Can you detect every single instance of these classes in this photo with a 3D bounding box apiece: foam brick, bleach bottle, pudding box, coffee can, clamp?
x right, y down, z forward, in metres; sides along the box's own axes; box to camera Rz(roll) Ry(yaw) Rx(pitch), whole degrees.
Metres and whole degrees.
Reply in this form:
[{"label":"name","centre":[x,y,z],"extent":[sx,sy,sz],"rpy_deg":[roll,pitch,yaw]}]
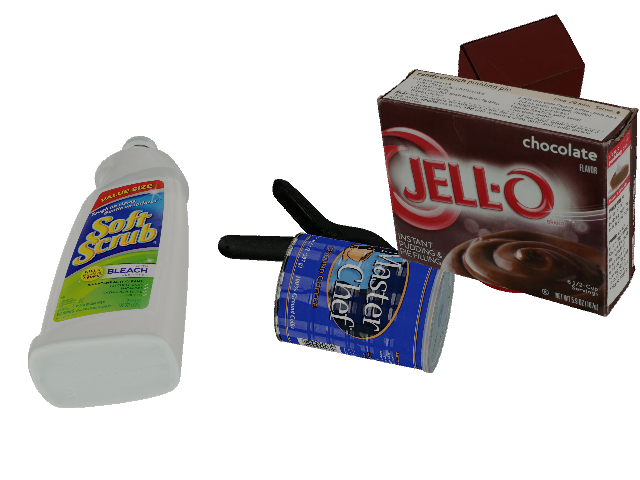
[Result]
[{"label":"foam brick","centre":[0.147,-0.122,0.787],"extent":[0.078,0.051,0.053],"rpy_deg":[-18,-27,-4]},{"label":"bleach bottle","centre":[-0.150,0.007,0.798],"extent":[0.102,0.068,0.251],"rpy_deg":[-7,41,1]},{"label":"pudding box","centre":[0.084,-0.024,0.483],"extent":[0.114,0.090,0.039],"rpy_deg":[14,43,32]},{"label":"coffee can","centre":[0.041,0.054,0.954],"extent":[0.140,0.103,0.102],"rpy_deg":[10,3,15]},{"label":"clamp","centre":[0.001,0.009,1.170],"extent":[0.210,0.036,0.164],"rpy_deg":[26,36,16]}]

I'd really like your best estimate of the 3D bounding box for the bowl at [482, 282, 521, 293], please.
[{"label":"bowl","centre":[0.212,0.010,1.155],"extent":[0.162,0.055,0.162],"rpy_deg":[-1,30,0]}]
